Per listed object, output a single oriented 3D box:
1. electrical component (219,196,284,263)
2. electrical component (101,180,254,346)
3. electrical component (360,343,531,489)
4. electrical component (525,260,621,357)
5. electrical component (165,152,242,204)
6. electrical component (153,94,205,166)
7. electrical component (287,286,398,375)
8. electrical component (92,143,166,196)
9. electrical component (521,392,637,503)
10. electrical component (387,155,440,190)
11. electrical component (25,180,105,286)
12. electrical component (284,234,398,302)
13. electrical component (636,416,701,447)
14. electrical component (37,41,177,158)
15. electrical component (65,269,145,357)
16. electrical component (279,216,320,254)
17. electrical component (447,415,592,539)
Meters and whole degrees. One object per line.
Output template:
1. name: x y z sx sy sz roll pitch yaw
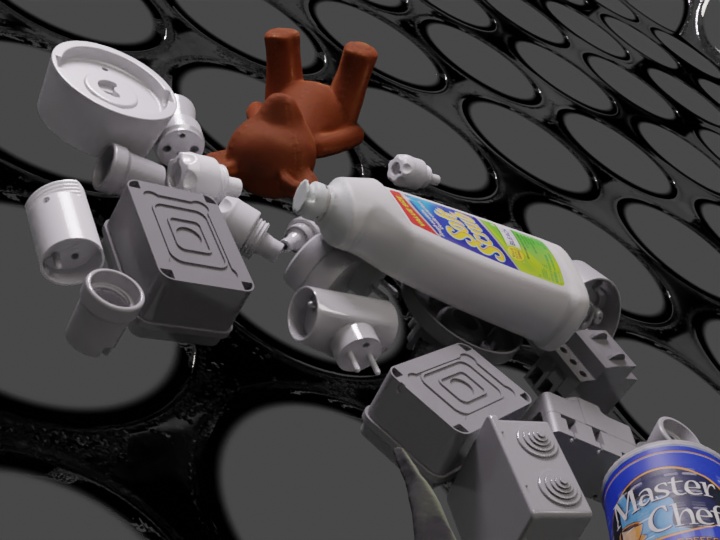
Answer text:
1. electrical component: -0.092 -0.029 0.872 0.062 0.043 0.043 31 28 -7
2. electrical component: -0.134 -0.004 0.775 0.078 0.057 0.113 10 36 -36
3. electrical component: 0.064 0.107 0.798 0.078 0.057 0.113 40 28 25
4. electrical component: 0.197 0.043 1.006 0.099 0.099 0.064 5 33 -42
5. electrical component: -0.129 -0.074 0.904 0.062 0.043 0.043 10 36 -39
6. electrical component: -0.162 -0.121 0.943 0.045 0.045 0.055 14 34 -32
7. electrical component: -0.007 0.052 0.832 0.077 0.044 0.079 11 35 -35
8. electrical component: -0.183 -0.075 0.855 0.046 0.040 0.040 21 30 -34
9. electrical component: 0.176 0.142 0.874 0.089 0.050 0.055 24 30 -17
10. electrical component: 0.061 -0.102 1.155 0.061 0.035 0.035 11 35 -39
11. electrical component: -0.209 -0.032 0.755 0.043 0.043 0.081 11 35 -36
12. electrical component: 0.000 0.000 0.912 0.074 0.052 0.138 39 29 11
13. electrical component: 0.259 0.160 0.925 0.045 0.055 0.045 25 29 -15
14. electrical component: -0.214 -0.133 0.892 0.108 0.060 0.108 25 29 -15
15. electrical component: -0.167 0.029 0.700 0.040 0.046 0.040 25 29 -15
16. electrical component: -0.049 -0.029 0.926 0.035 0.035 0.061 40 32 12
17. electrical component: 0.106 0.159 0.726 0.048 0.099 0.099 5 37 -21
